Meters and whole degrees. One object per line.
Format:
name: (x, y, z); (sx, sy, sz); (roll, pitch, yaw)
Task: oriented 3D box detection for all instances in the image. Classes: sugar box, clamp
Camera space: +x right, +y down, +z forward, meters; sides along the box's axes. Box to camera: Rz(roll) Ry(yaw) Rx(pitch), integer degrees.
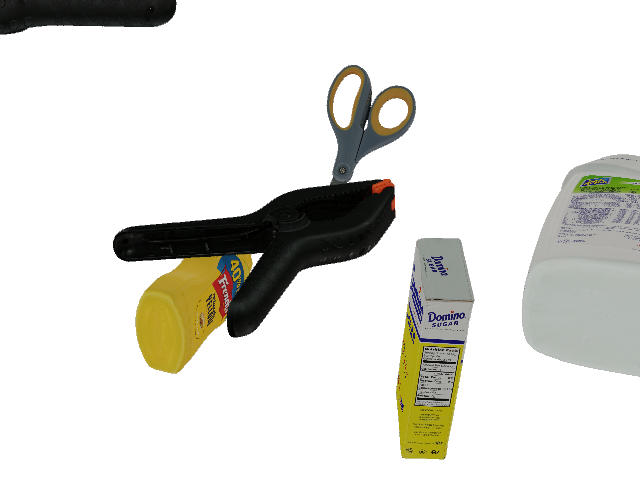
sugar box: (0.095, 0.094, 0.921); (0.048, 0.176, 0.093); (1, 33, -1)
clamp: (-0.035, -0.004, 0.775); (0.209, 0.036, 0.165); (-26, 35, -37)
clamp: (-0.174, -0.140, 0.603); (0.171, 0.039, 0.120); (-6, 23, -14)

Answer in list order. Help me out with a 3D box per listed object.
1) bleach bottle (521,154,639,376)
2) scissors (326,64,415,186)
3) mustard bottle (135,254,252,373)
bleach bottle: (0.194, -0.003, 0.675); (0.103, 0.068, 0.250); (8, 24, 17)
scissors: (0.041, -0.072, 1.030); (0.096, 0.202, 0.016); (2, -12, 5)
mustard bottle: (-0.122, 0.053, 1.124); (0.058, 0.096, 0.191); (10, 29, 20)
